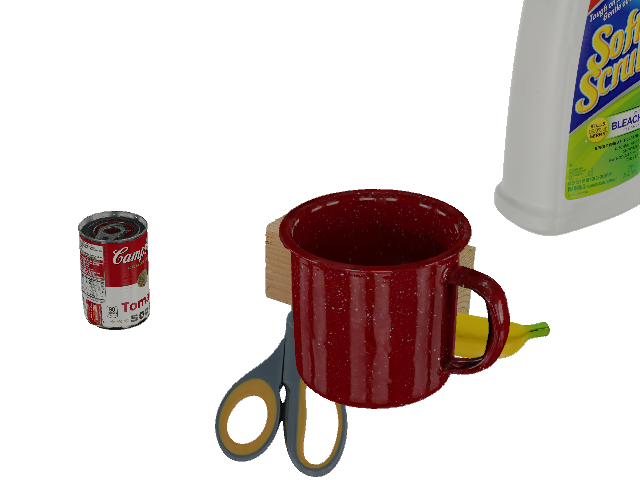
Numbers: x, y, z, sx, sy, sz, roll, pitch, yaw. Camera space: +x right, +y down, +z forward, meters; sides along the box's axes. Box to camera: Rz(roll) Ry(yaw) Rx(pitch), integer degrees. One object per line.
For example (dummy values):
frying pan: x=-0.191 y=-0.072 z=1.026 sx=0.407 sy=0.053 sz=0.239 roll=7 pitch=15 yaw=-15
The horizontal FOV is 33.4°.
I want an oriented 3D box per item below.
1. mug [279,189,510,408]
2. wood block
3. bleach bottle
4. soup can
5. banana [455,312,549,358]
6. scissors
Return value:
mug: x=0.037 y=0.032 z=0.525 sx=0.117 sy=0.081 sz=0.093 roll=13 pitch=29 yaw=27
wood block: x=0.050 y=0.035 z=1.143 sx=0.206 sy=0.091 sz=0.090 roll=17 pitch=29 yaw=28
bleach bottle: x=0.162 y=-0.133 z=0.662 sx=0.102 sy=0.251 sz=0.068 roll=-18 pitch=32 yaw=-23
soup can: x=-0.207 y=0.030 z=1.073 sx=0.068 sy=0.102 sz=0.068 roll=2 pitch=26 yaw=-1
banana: x=0.092 y=0.068 z=0.921 sx=0.198 sy=0.037 sz=0.069 roll=16 pitch=14 yaw=27
scissors: x=-0.032 y=0.067 z=0.730 sx=0.096 sy=0.202 sz=0.016 roll=-13 pitch=-31 yaw=2
